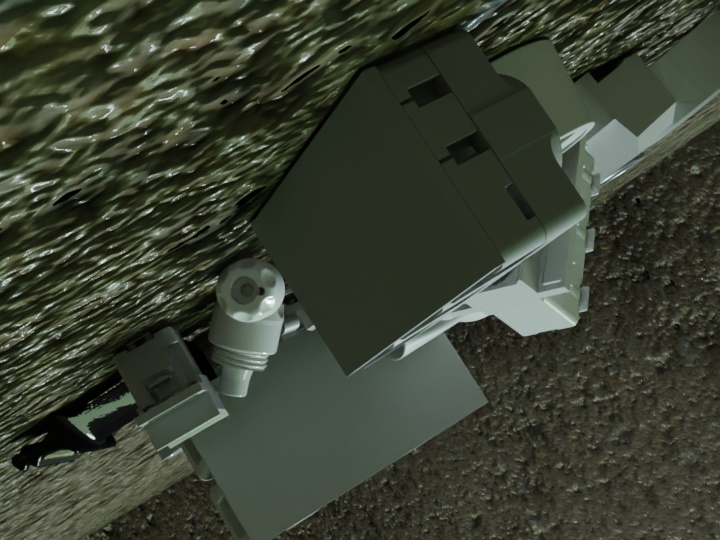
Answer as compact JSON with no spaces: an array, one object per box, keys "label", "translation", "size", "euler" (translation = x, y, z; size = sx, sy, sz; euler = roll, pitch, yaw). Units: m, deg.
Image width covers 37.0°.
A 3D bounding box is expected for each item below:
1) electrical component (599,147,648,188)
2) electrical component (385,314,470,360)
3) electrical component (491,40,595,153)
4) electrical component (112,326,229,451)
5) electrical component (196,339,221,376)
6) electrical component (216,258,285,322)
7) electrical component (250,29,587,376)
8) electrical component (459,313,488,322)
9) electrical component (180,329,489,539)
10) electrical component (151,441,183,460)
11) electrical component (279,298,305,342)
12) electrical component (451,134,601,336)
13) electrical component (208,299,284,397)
[{"label":"electrical component","translation":[0.195,-0.102,0.892],"size":[0.095,0.059,0.054],"euler":[-26,171,-48]},{"label":"electrical component","translation":[0.050,0.016,0.695],"size":[0.077,0.043,0.079],"euler":[-30,172,-31]},{"label":"electrical component","translation":[0.070,-0.062,0.558],"size":[0.108,0.060,0.108],"euler":[-33,174,-4]},{"label":"electrical component","translation":[-0.114,0.069,0.639],"size":[0.042,0.063,0.081],"euler":[-31,174,-5]},{"label":"electrical component","translation":[-0.103,0.071,0.787],"size":[0.076,0.047,0.083],"euler":[-36,173,25]},{"label":"electrical component","translation":[-0.059,0.011,0.605],"size":[0.035,0.035,0.061],"euler":[-34,176,5]},{"label":"electrical component","translation":[0.021,-0.024,0.469],"size":[0.062,0.089,0.150],"euler":[-30,173,-30]},{"label":"electrical component","translation":[0.083,-0.003,0.930],"size":[0.099,0.099,0.064],"euler":[-35,167,18]},{"label":"electrical component","translation":[-0.023,0.097,0.733],"size":[0.186,0.105,0.060],"euler":[-28,169,-22]},{"label":"electrical component","translation":[-0.139,0.107,0.846],"size":[0.058,0.057,0.078],"euler":[-37,173,36]},{"label":"electrical component","translation":[-0.054,0.047,0.872],"size":[0.055,0.048,0.066],"euler":[-19,166,-37]},{"label":"electrical component","translation":[0.102,-0.028,0.633],"size":[0.079,0.063,0.121],"euler":[-16,-129,41]},{"label":"electrical component","translation":[-0.072,0.045,0.655],"size":[0.043,0.043,0.062],"euler":[-5,107,-78]}]
